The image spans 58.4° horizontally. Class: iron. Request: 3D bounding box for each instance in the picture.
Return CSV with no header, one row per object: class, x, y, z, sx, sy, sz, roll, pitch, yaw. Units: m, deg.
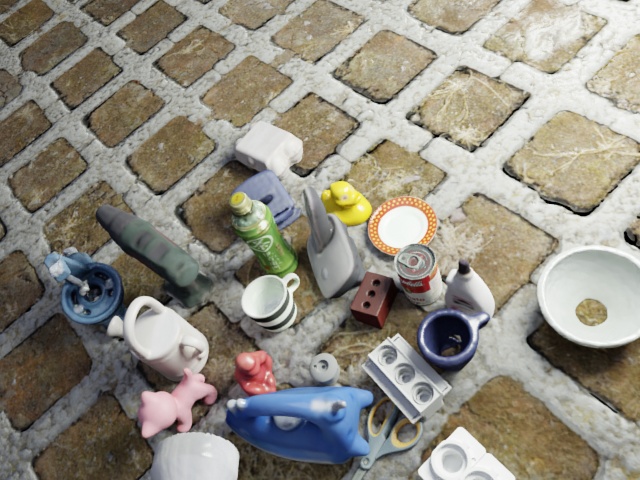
iron,-0.054,0.268,0.879,0.257,0.142,0.118,-4,58,17

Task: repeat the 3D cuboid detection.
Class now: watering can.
watering can,-0.286,0.168,0.990,0.172,0.194,0.101,-15,55,10

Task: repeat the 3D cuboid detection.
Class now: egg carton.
egg carton,-0.113,-0.194,1.240,0.149,0.070,0.107,27,71,31

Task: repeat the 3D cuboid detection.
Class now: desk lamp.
desk lamp,-0.153,0.392,0.790,0.118,0.214,0.203,-15,55,10

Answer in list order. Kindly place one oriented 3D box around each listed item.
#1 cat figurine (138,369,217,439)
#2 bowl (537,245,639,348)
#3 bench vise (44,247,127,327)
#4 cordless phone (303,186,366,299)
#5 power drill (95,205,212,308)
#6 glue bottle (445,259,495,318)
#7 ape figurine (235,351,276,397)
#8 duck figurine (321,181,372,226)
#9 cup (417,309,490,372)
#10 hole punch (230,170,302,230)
cat figurine,-0.250,0.272,0.959,0.067,0.118,0.128,29,72,32
bowl,0.417,0.095,0.869,0.167,0.075,0.167,-9,56,14
bench vise,-0.468,0.079,1.094,0.206,0.220,0.121,24,69,30
cordless phone,0.009,0.004,0.999,0.094,0.185,0.147,-25,54,2
power drill,-0.297,0.037,1.069,0.228,0.209,0.076,27,70,31
glue bottle,0.227,0.074,0.887,0.078,0.173,0.037,17,66,28
ape figurine,-0.114,0.219,0.962,0.076,0.092,0.078,17,66,27
duck figurine,0.043,-0.081,1.103,0.104,0.086,0.077,20,67,29
cup,0.212,0.158,0.887,0.118,0.095,0.091,-31,54,-2
hole punch,-0.108,-0.071,1.146,0.109,0.091,0.101,-34,54,-4
